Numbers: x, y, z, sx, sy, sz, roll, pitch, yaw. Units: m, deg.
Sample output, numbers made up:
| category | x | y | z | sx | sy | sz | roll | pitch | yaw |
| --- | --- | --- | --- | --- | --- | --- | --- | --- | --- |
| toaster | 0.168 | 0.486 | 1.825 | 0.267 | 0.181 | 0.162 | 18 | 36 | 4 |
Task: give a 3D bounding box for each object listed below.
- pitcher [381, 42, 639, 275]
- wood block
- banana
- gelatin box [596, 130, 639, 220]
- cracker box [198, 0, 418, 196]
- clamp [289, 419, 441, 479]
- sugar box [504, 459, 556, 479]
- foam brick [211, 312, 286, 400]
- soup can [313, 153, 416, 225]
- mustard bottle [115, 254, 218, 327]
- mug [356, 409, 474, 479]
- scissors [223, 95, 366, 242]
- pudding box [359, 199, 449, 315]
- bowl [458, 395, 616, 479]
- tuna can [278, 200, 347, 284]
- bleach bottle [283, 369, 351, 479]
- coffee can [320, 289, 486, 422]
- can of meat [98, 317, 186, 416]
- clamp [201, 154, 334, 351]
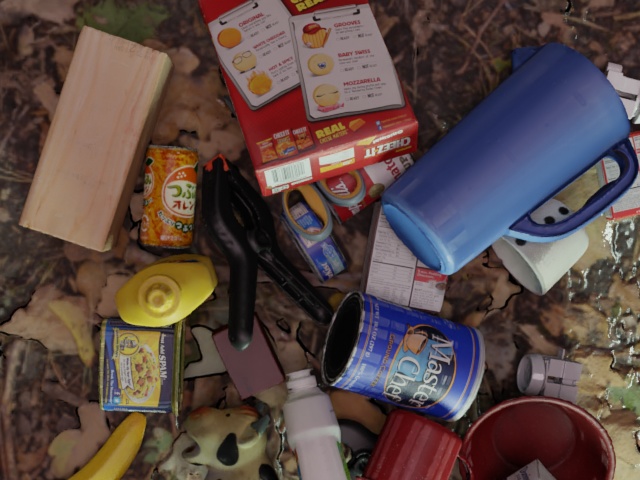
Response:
| category | x | y | z | sx | sy | sz | roll | pitch | yaw |
| --- | --- | --- | --- | --- | --- | --- | --- | --- | --- |
| pitcher | 0.190 | -0.070 | 1.074 | 0.242 | 0.149 | 0.145 | -40 | 122 | -10 |
| wood block | -0.225 | -0.101 | 1.088 | 0.090 | 0.091 | 0.206 | 18 | 92 | -4 |
| banana | -0.262 | 0.254 | 1.128 | 0.198 | 0.037 | 0.069 | -27 | 95 | -2 |
| gelatin box | 0.340 | -0.072 | 1.157 | 0.073 | 0.030 | 0.089 | -13 | 93 | -2 |
| cracker box | -0.013 | -0.166 | 1.070 | 0.164 | 0.072 | 0.214 | -18 | 66 | -4 |
| clamp | 0.054 | 0.230 | 1.148 | 0.171 | 0.039 | 0.120 | 24 | 80 | -8 |
| sugar box | 0.187 | 0.314 | 1.124 | 0.176 | 0.048 | 0.093 | -38 | 103 | 18 |
| foam brick | -0.075 | 0.121 | 1.127 | 0.053 | 0.051 | 0.078 | -24 | 94 | -1 |
| soup can | 0.044 | -0.072 | 1.117 | 0.102 | 0.068 | 0.068 | -34 | 94 | -1 |
| mustard bottle | -0.151 | 0.050 | 1.048 | 0.096 | 0.191 | 0.058 | -17 | 93 | -3 |
| mug | 0.105 | 0.230 | 1.093 | 0.117 | 0.093 | 0.081 | 26 | 76 | -6 |
| scissors | -0.023 | -0.091 | 1.094 | 0.096 | 0.016 | 0.202 | -25 | 65 | 1 |
| pudding box | 0.095 | 0.018 | 1.141 | 0.090 | 0.039 | 0.113 | 10 | 89 | -3 |
| bowl | 0.229 | 0.224 | 1.135 | 0.162 | 0.055 | 0.162 | 3 | 112 | 7 |
| tuna can | -0.007 | 0.001 | 1.109 | 0.033 | 0.086 | 0.086 | -33 | 94 | -4 |
| bleach bottle | 0.008 | 0.257 | 1.086 | 0.068 | 0.102 | 0.251 | -14 | 81 | -2 |
| coffee can | 0.085 | 0.120 | 1.100 | 0.140 | 0.103 | 0.103 | 19 | 91 | -15 |
| can of meat | -0.186 | 0.131 | 1.118 | 0.084 | 0.057 | 0.102 | 2 | 92 | -2 |
| clamp | -0.074 | 0.013 | 1.089 | 0.036 | 0.164 | 0.210 | -29 | 86 | 31 |
